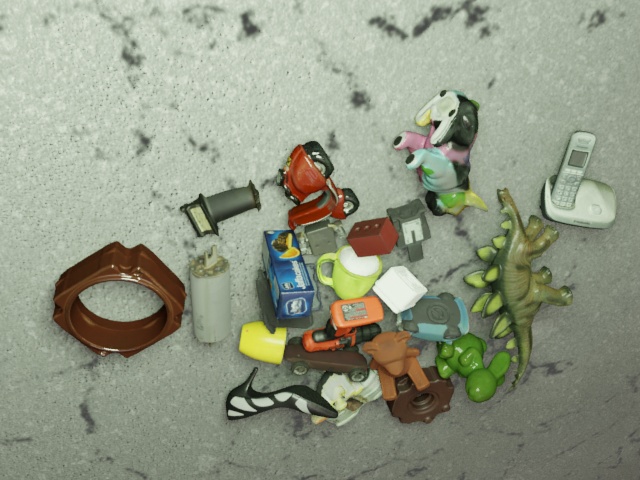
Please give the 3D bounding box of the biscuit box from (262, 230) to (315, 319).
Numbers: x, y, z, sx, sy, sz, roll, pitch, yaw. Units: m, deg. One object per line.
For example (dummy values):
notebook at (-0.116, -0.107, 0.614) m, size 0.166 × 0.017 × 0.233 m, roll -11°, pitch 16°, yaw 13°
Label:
biscuit box at (-0.061, 0.057, 0.966) m, size 0.063 × 0.203 × 0.059 m, roll -1°, pitch 123°, yaw -15°

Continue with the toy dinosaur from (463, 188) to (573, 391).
toy dinosaur at (0.421, 0.114, 1.150) m, size 0.199 × 0.105 × 0.470 m, roll -20°, pitch 108°, yaw -2°

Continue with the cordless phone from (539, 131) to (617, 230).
cordless phone at (0.526, -0.119, 1.059) m, size 0.147 × 0.089 × 0.184 m, roll 9°, pitch 115°, yaw -1°

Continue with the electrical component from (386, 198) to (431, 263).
electrical component at (0.182, -0.016, 1.072) m, size 0.075 × 0.048 × 0.119 m, roll -21°, pitch 127°, yaw 1°

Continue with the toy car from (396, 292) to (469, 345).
toy car at (0.243, 0.184, 1.198) m, size 0.162 × 0.109 × 0.102 m, roll -1°, pitch 143°, yaw -2°

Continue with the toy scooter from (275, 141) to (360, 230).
toy scooter at (-0.020, -0.083, 0.961) m, size 0.135 × 0.075 × 0.183 m, roll -31°, pitch 131°, yaw 9°

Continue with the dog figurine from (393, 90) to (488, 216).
dog figurine at (0.245, -0.138, 0.971) m, size 0.219 × 0.109 × 0.191 m, roll 33°, pitch 109°, yaw -35°

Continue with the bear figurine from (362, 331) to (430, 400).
bear figurine at (0.169, 0.275, 1.192) m, size 0.120 × 0.132 × 0.195 m, roll -20°, pitch 159°, yaw 3°

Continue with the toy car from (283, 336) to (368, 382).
toy car at (0.012, 0.270, 1.204) m, size 0.202 × 0.089 × 0.053 m, roll 10°, pitch 126°, yaw -19°

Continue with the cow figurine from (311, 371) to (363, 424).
cow figurine at (0.019, 0.362, 1.275) m, size 0.068 × 0.098 × 0.167 m, roll -1°, pitch 139°, yaw -53°

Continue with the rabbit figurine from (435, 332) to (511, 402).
rabbit figurine at (0.367, 0.312, 1.271) m, size 0.159 × 0.170 × 0.121 m, roll -3°, pitch 126°, yaw -11°

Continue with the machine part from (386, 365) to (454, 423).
machine part at (0.257, 0.398, 1.376) m, size 0.179 × 0.056 × 0.179 m, roll -6°, pitch 124°, yaw -9°

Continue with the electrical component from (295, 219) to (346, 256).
electrical component at (-0.001, -0.003, 1.038) m, size 0.102 × 0.045 × 0.078 m, roll -12°, pitch 125°, yaw -5°

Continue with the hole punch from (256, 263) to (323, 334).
hole punch at (-0.059, 0.109, 1.074) m, size 0.116 × 0.092 × 0.142 m, roll -2°, pitch 111°, yaw 23°

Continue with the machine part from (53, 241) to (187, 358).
machine part at (-0.371, 0.117, 1.006) m, size 0.201 × 0.087 × 0.201 m, roll -29°, pitch 125°, yaw 8°

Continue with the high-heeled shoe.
high-heeled shoe at (-0.094, 0.392, 1.225) m, size 0.249 × 0.086 × 0.145 m, roll 25°, pitch 96°, yaw 10°

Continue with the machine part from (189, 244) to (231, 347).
machine part at (-0.213, 0.116, 1.048) m, size 0.079 × 0.079 × 0.243 m, roll -2°, pitch 125°, yaw -13°

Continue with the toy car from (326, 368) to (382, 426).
toy car at (0.089, 0.383, 1.323) m, size 0.201 × 0.056 × 0.073 m, roll -43°, pitch 123°, yaw 17°

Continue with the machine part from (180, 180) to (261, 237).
machine part at (-0.172, -0.056, 0.965) m, size 0.139 × 0.039 × 0.084 m, roll -23°, pitch 118°, yaw 5°
